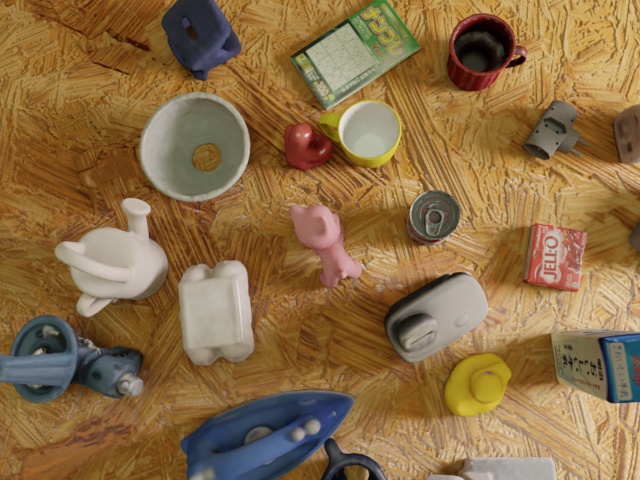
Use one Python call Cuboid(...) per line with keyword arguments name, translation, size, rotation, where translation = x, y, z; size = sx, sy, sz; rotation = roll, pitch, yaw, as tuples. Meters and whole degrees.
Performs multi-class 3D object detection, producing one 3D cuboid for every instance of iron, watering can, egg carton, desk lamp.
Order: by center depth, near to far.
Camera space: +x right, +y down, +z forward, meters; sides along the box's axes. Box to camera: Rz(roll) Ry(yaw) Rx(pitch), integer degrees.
Cuboid(name="desk lamp", translation=(0.219, 0.342, 0.713), size=(0.203, 0.213, 0.118), rotation=(-4, 83, 5))
Cuboid(name="iron", translation=(-0.072, 0.277, 0.782), size=(0.258, 0.141, 0.118), rotation=(-25, 82, 2))
Cuboid(name="watering can", translation=(-0.294, 0.025, 0.804), size=(0.101, 0.194, 0.173), rotation=(6, 84, 6))
Cuboid(name="egg carton", translation=(-0.153, 0.107, 0.845), size=(0.107, 0.069, 0.150), rotation=(-8, 83, 4))

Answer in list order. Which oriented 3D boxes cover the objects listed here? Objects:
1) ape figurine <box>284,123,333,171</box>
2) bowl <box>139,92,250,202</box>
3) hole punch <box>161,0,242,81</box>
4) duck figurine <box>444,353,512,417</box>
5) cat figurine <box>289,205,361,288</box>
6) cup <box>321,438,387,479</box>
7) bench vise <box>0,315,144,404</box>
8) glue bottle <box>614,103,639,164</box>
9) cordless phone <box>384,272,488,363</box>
Cuboid(name="ape figurine", translation=(-0.023, -0.145, 0.851), size=(0.076, 0.092, 0.078), rotation=(-43, 82, -1))
Cuboid(name="bowl", translation=(-0.181, -0.134, 0.872), size=(0.167, 0.075, 0.167), rotation=(-1, 83, 5))
Cuboid(name="hole punch", translation=(-0.188, -0.321, 0.886), size=(0.101, 0.091, 0.108), rotation=(-32, 82, 1))
Cuboid(name="duck figurine", translation=(0.222, 0.205, 0.793), size=(0.104, 0.086, 0.077), rotation=(-41, 82, 0))
Cuboid(name="cat figurine", translation=(0.008, 0.003, 0.818), size=(0.067, 0.118, 0.128), rotation=(-27, 82, 2))
Cuboid(name="cup", translation=(0.041, 0.322, 0.791), size=(0.091, 0.095, 0.118), rotation=(-31, 82, 1))
Cuboid(name="bench vise", translation=(-0.352, 0.162, 0.780), size=(0.207, 0.220, 0.121), rotation=(-2, 83, 5))
Cuboid(name="glue bottle", translation=(0.450, -0.158, 0.770), size=(0.037, 0.173, 0.078), rotation=(-7, 83, 5))
Cuboid(name="cordless phone", translation=(0.158, 0.102, 0.760), size=(0.147, 0.185, 0.094), rotation=(-35, 81, 1))
